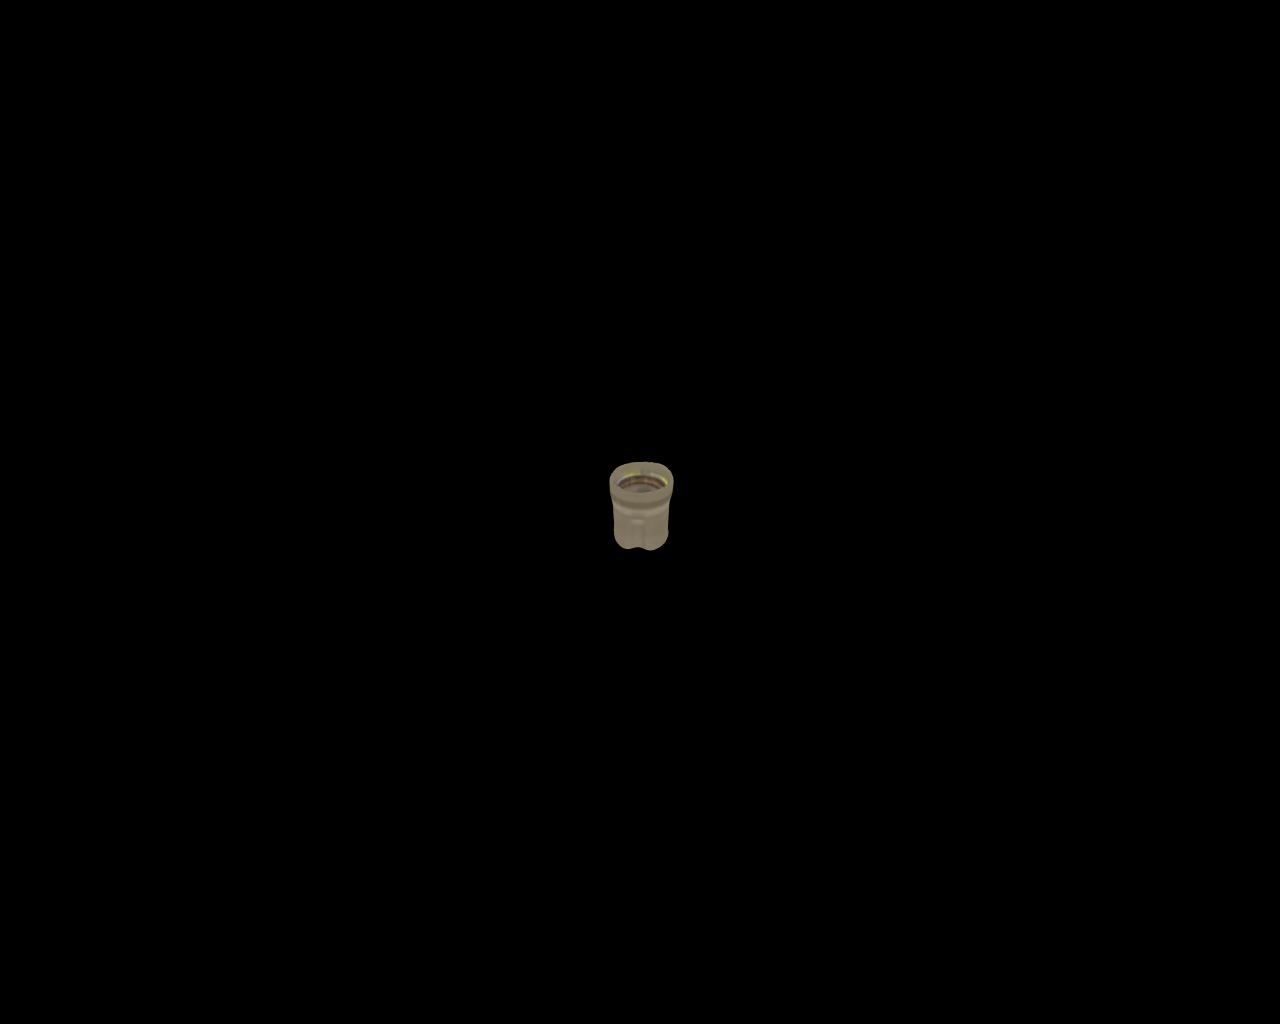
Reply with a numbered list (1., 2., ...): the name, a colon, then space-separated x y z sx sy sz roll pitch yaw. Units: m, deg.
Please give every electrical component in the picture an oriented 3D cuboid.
1. electrical component: 0.001 -0.003 0.650 0.040 0.046 0.040 0 32 0
